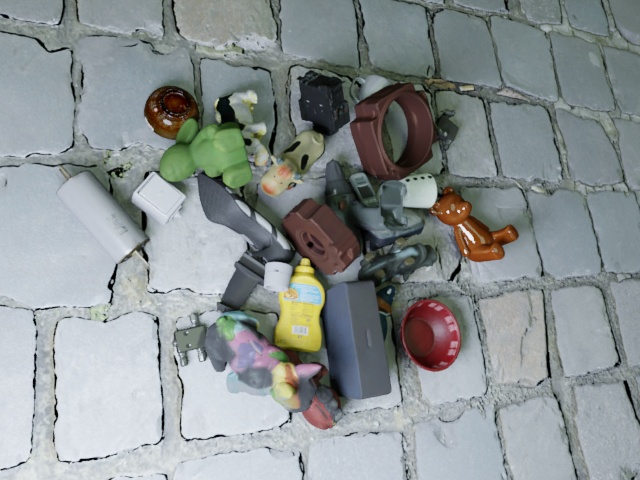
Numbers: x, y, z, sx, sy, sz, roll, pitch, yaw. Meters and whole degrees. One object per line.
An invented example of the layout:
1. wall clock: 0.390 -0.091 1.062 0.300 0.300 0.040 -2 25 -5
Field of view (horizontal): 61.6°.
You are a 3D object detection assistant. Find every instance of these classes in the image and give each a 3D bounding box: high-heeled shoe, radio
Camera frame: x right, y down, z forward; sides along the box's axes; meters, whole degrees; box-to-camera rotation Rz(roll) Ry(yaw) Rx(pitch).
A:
1. high-heeled shoe: -0.147 -0.048 1.121 0.145 0.086 0.249 -10 62 -57
2. radio: 0.068 0.205 1.101 0.073 0.131 0.229 0 75 -26

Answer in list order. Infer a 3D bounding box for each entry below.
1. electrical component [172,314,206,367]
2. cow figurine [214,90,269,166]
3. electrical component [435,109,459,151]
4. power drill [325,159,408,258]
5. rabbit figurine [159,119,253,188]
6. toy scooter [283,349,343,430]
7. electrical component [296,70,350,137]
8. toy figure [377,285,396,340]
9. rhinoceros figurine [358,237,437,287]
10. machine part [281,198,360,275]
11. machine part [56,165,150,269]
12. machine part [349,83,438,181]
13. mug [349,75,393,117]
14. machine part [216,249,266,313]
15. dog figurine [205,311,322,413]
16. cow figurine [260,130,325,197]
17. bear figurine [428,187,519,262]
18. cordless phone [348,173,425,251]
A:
1. electrical component: -0.248 0.189 1.020 0.063 0.021 0.094 -8 79 -26
2. cow figurine: -0.168 -0.235 1.157 0.098 0.068 0.167 -12 77 -22
3. electrical component: 0.332 -0.296 1.423 0.078 0.045 0.102 37 63 -10
4. power drill: 0.086 -0.076 1.153 0.086 0.207 0.232 0 85 -44
5. rabbit figurine: -0.235 -0.176 1.055 0.170 0.121 0.159 -17 45 -9
6. toy scooter: -0.010 0.288 1.039 0.075 0.135 0.184 -35 93 -31
7. electrical component: 0.008 -0.305 1.224 0.058 0.115 0.134 -37 136 -28
8. toy figure: 0.128 0.167 1.180 0.058 0.064 0.154 20 67 -3
9. rhinoceros figurine: 0.179 0.057 1.214 0.190 0.112 0.073 -20 55 -16
10. machine part: -0.002 -0.003 1.112 0.179 0.179 0.056 48 65 -5
11. machine part: -0.397 -0.041 0.986 0.079 0.079 0.243 -42 94 -29
12. machine part: 0.180 -0.256 1.275 0.201 0.087 0.201 -35 119 -29
13. mug: 0.120 -0.343 1.318 0.109 0.081 0.107 26 73 -26
14. machine part: -0.157 0.092 1.084 0.084 0.039 0.139 41 61 -15
15. dog figurine: -0.097 0.218 0.962 0.108 0.219 0.191 -37 109 -33
16. cow figurine: -0.056 -0.164 1.156 0.085 0.127 0.195 42 60 -5
17. bear figurine: 0.372 -0.045 1.324 0.120 0.132 0.195 -39 99 -34
18. cordless phone: 0.146 -0.078 1.253 0.146 0.089 0.184 -17 78 -28
